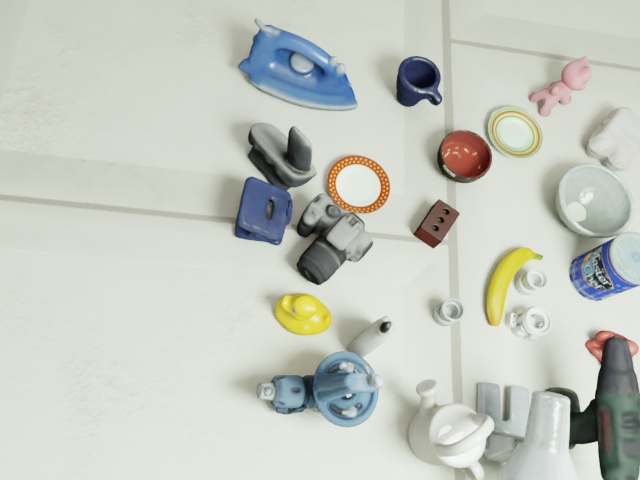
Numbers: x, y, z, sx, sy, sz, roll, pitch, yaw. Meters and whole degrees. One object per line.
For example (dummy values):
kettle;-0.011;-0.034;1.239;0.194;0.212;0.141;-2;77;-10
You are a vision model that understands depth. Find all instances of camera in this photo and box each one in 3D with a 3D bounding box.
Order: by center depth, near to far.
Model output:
camera;0.010;0.004;1.062;0.143;0.100;0.137;40;69;5

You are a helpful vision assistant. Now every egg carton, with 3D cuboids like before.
egg carton;0.664;-0.225;1.273;0.107;0.069;0.150;40;69;5

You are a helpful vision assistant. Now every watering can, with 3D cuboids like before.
watering can;0.214;0.315;0.940;0.173;0.194;0.101;37;69;4

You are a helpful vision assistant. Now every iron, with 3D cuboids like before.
iron;-0.029;-0.356;1.158;0.258;0.141;0.119;22;69;-2

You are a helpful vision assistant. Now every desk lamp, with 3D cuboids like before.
desk lamp;0.341;0.333;0.945;0.118;0.213;0.203;8;70;-7

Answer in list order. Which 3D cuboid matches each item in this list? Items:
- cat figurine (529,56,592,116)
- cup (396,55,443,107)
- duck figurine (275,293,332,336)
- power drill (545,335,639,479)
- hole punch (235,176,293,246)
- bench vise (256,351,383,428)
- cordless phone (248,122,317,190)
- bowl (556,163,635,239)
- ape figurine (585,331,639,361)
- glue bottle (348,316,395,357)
cat figurine;0.547;-0.349;1.269;0.128;0.117;0.067;-33;79;-18
cup;0.207;-0.316;1.210;0.092;0.095;0.117;-35;80;-19
duck figurine;-0.026;0.127;1.021;0.104;0.086;0.077;20;69;-2
power drill;0.470;0.293;0.985;0.076;0.208;0.229;2;71;-9
hole punch;-0.102;-0.055;1.068;0.101;0.091;0.109;11;70;-6
bench vise;0.012;0.249;0.914;0.208;0.219;0.121;-17;74;-15
cordless phone;-0.066;-0.182;1.068;0.147;0.185;0.094;44;70;7
bowl;0.560;-0.072;1.199;0.167;0.074;0.167;3;71;-9
ape figurine;0.568;0.209;1.093;0.076;0.092;0.078;5;70;-8
glue bottle;0.097;0.161;0.984;0.078;0.173;0.037;-40;81;-19
